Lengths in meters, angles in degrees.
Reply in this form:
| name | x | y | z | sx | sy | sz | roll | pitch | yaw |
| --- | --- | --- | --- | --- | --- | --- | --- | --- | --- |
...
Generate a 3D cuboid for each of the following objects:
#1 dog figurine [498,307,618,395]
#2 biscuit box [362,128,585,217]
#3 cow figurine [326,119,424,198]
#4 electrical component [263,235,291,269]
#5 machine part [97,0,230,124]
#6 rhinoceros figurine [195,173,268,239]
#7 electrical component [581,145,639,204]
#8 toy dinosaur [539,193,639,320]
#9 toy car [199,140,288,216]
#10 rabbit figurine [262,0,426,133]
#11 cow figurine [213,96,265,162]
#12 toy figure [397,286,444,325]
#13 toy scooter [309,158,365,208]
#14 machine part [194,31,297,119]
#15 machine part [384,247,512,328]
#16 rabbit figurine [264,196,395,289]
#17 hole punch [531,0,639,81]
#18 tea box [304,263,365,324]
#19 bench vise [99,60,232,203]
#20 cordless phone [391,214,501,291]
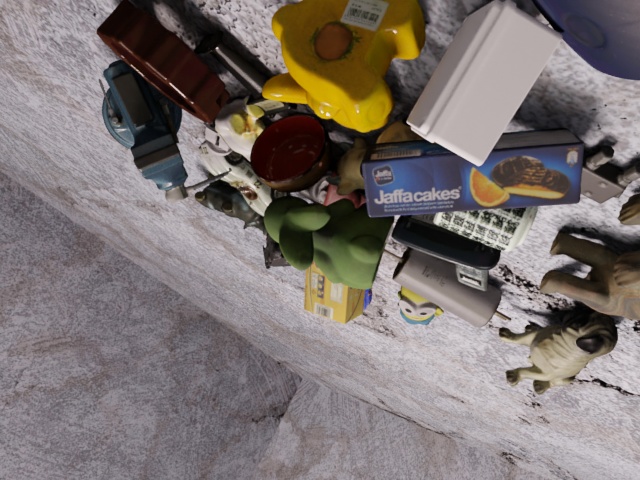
| name | x | y | z | sx | sy | sz | roll | pitch | yaw |
| --- | --- | --- | --- | --- | --- | --- | --- | --- | --- |
| dog figurine | 0.415 | 0.176 | 0.870 | 0.172 | 0.121 | 0.190 | 3 | 158 | -35 |
| biscuit box | 0.144 | -0.066 | 0.529 | 0.203 | 0.059 | 0.062 | -3 | 114 | 11 |
| cow figurine | 0.084 | -0.089 | 0.660 | 0.127 | 0.085 | 0.195 | 22 | 169 | -6 |
| electrical component | -0.048 | 0.013 | 1.054 | 0.115 | 0.058 | 0.134 | -10 | 169 | -15 |
| machine part | -0.197 | -0.226 | 0.693 | 0.179 | 0.056 | 0.179 | 38 | 177 | 2 |
| rhinoceros figurine | -0.160 | -0.064 | 1.077 | 0.190 | 0.073 | 0.112 | 23 | 158 | 17 |
| electrical component | 0.281 | -0.063 | 0.552 | 0.063 | 0.021 | 0.094 | 29 | 160 | -1 |
| toy dinosaur | 0.387 | 0.036 | 0.544 | 0.199 | 0.105 | 0.471 | 23 | 170 | -5 |
| toy car | -0.132 | -0.106 | 0.958 | 0.201 | 0.056 | 0.074 | 41 | 158 | -31 |
| rabbit figurine | 0.021 | -0.159 | 0.544 | 0.163 | 0.122 | 0.173 | 14 | 176 | 19 |
| cow figurine | -0.091 | -0.138 | 0.808 | 0.098 | 0.068 | 0.167 | 14 | 153 | 50 |
| toy figure | 0.188 | 0.114 | 1.028 | 0.082 | 0.089 | 0.180 | -12 | 161 | 7 |
| toy scooter | 0.046 | -0.040 | 0.817 | 0.135 | 0.075 | 0.183 | 19 | 137 | 4 |
| machine part | -0.094 | -0.209 | 0.688 | 0.138 | 0.039 | 0.084 | 37 | 167 | -27 |
| machine part | 0.212 | 0.075 | 0.903 | 0.243 | 0.079 | 0.079 | 30 | 160 | 0 |
| rabbit figurine | -0.001 | -0.002 | 0.702 | 0.170 | 0.121 | 0.159 | 19 | -169 | 10 |
| hole punch | 0.193 | -0.159 | 0.346 | 0.142 | 0.092 | 0.116 | 34 | 164 | -23 |
| tea box | 0.030 | 0.053 | 0.968 | 0.098 | 0.169 | 0.068 | 16 | -160 | 33 |
| bench vise | -0.262 | -0.169 | 0.858 | 0.223 | 0.129 | 0.241 | 56 | 175 | -16 |
| cordless phone | 0.190 | 0.016 | 0.787 | 0.147 | 0.088 | 0.184 | 20 | 163 | 23 |
